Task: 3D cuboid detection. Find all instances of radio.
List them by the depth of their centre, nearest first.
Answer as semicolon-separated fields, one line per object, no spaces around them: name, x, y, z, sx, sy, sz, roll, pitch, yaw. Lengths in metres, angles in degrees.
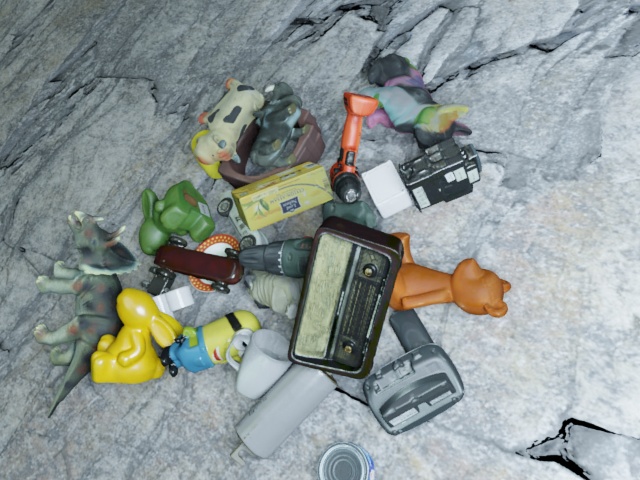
radio;0.040;0.090;0.811;0.131;0.073;0.229;16;111;7

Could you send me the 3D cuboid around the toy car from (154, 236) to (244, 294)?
toy car;-0.242;0.049;1.075;0.202;0.053;0.089;9;74;23

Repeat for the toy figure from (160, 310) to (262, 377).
toy figure;-0.194;0.184;0.972;0.180;0.082;0.089;-17;63;-1

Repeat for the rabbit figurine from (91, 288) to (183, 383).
rabbit figurine;-0.344;0.178;1.013;0.162;0.122;0.173;7;95;-1

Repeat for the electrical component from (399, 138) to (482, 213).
electrical component;0.216;-0.115;0.947;0.134;0.114;0.058;-23;61;11

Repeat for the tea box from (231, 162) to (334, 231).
tea box;-0.072;-0.084;1.009;0.170;0.068;0.098;-23;19;-11

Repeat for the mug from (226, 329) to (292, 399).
mug;-0.111;0.214;0.918;0.107;0.109;0.081;-62;10;19

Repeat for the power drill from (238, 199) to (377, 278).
power drill;-0.002;-0.003;0.941;0.232;0.085;0.207;4;22;25

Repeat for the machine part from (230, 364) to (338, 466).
machine part;-0.055;0.270;0.883;0.243;0.079;0.079;-45;55;-3

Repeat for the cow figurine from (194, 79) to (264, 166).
cow figurine;-0.188;-0.235;1.113;0.127;0.085;0.195;26;75;39

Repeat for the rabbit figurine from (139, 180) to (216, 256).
rabbit figurine;-0.337;-0.045;1.161;0.170;0.121;0.159;-39;59;19

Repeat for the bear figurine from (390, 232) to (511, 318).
bear figurine;0.196;0.059;0.853;0.196;0.131;0.120;-4;24;30

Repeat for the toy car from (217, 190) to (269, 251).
toy car;-0.148;-0.021;1.083;0.056;0.073;0.202;-37;55;1

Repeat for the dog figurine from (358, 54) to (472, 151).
dog figurine;0.196;-0.267;1.048;0.219;0.108;0.191;18;69;26

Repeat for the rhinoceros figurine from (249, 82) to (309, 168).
rhinoceros figurine;-0.084;-0.228;1.072;0.112;0.073;0.190;-1;65;35

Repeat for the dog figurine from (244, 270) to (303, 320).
dog figurine;-0.032;0.083;0.972;0.172;0.121;0.191;-16;31;-23

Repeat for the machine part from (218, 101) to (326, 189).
machine part;-0.105;-0.188;1.149;0.202;0.087;0.201;21;74;30

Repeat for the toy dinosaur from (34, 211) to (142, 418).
toy dinosaur;-0.467;0.148;1.103;0.192;0.131;0.404;-4;87;2

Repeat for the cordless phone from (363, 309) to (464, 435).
cordless phone;0.127;0.196;0.853;0.147;0.088;0.184;-31;44;6

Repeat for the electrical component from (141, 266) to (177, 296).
electrical component;-0.335;0.089;1.140;0.094;0.021;0.063;14;70;30
